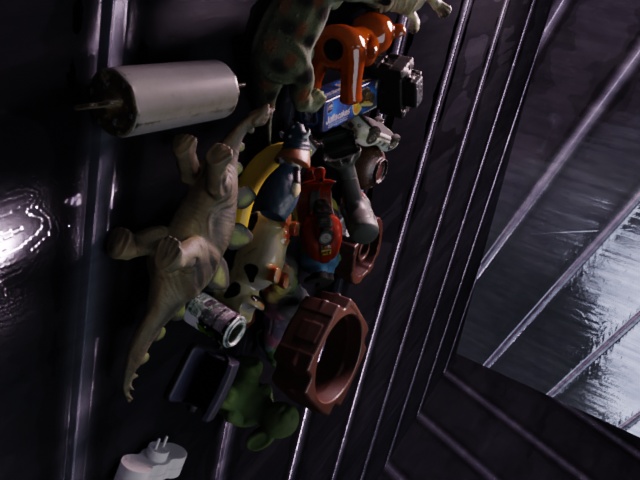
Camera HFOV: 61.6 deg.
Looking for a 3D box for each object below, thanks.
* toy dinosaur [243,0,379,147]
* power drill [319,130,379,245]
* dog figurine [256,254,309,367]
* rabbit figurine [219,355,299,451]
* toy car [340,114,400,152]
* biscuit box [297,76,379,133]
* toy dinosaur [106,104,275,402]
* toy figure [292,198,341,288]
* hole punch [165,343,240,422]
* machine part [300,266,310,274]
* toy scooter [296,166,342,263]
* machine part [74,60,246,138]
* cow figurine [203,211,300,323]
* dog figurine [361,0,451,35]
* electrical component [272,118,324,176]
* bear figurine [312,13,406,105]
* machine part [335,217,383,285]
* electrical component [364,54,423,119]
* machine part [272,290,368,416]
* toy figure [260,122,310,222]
[{"bbox_3d":[-0.043,-0.307,0.761,0.192,0.131,0.404,6,115,-47],"label":"toy dinosaur"},{"bbox_3d":[0.056,-0.113,1.084,0.232,0.086,0.207,-102,180,-52],"label":"power drill"},{"bbox_3d":[-0.082,0.134,1.034,0.191,0.109,0.219,-64,150,-18],"label":"dog figurine"},{"bbox_3d":[-0.120,0.338,1.045,0.121,0.170,0.158,-36,139,-46],"label":"rabbit figurine"},{"bbox_3d":[0.110,-0.231,1.146,0.056,0.073,0.201,-47,162,22],"label":"toy car"},{"bbox_3d":[0.036,-0.258,1.001,0.203,0.063,0.059,-38,140,-46],"label":"biscuit box"},{"bbox_3d":[-0.185,0.018,0.750,0.471,0.105,0.198,-59,158,-3],"label":"toy dinosaur"},{"bbox_3d":[0.000,-0.002,1.038,0.082,0.089,0.180,55,25,-65],"label":"toy figure"},{"bbox_3d":[-0.189,0.251,0.942,0.142,0.092,0.115,-68,158,-8],"label":"hole punch"},{"bbox_3d":[-0.003,0.003,1.132,0.084,0.039,0.138,-111,-140,-76],"label":"machine part"},{"bbox_3d":[-0.001,-0.056,0.942,0.135,0.075,0.184,116,-34,-71],"label":"toy scooter"},{"bbox_3d":[-0.179,-0.171,0.639,0.243,0.079,0.079,-31,136,-51],"label":"machine part"},{"bbox_3d":[-0.116,0.045,0.905,0.085,0.127,0.195,39,60,-64],"label":"cow figurine"},{"bbox_3d":[0.147,-0.496,1.010,0.190,0.121,0.172,4,70,-43],"label":"dog figurine"},{"bbox_3d":[-0.053,-0.141,0.930,0.119,0.048,0.074,-51,153,5],"label":"electrical component"},{"bbox_3d":[0.062,-0.327,0.943,0.196,0.120,0.131,-40,147,-53],"label":"bear figurine"},{"bbox_3d":[0.097,0.020,1.348,0.179,0.056,0.179,-43,144,-43],"label":"machine part"},{"bbox_3d":[0.141,-0.311,1.080,0.058,0.134,0.114,-54,149,-28],"label":"electrical component"},{"bbox_3d":[0.003,0.213,1.023,0.201,0.087,0.201,-62,146,-24],"label":"machine part"},{"bbox_3d":[-0.050,-0.106,0.828,0.057,0.064,0.154,73,34,-74],"label":"toy figure"}]
